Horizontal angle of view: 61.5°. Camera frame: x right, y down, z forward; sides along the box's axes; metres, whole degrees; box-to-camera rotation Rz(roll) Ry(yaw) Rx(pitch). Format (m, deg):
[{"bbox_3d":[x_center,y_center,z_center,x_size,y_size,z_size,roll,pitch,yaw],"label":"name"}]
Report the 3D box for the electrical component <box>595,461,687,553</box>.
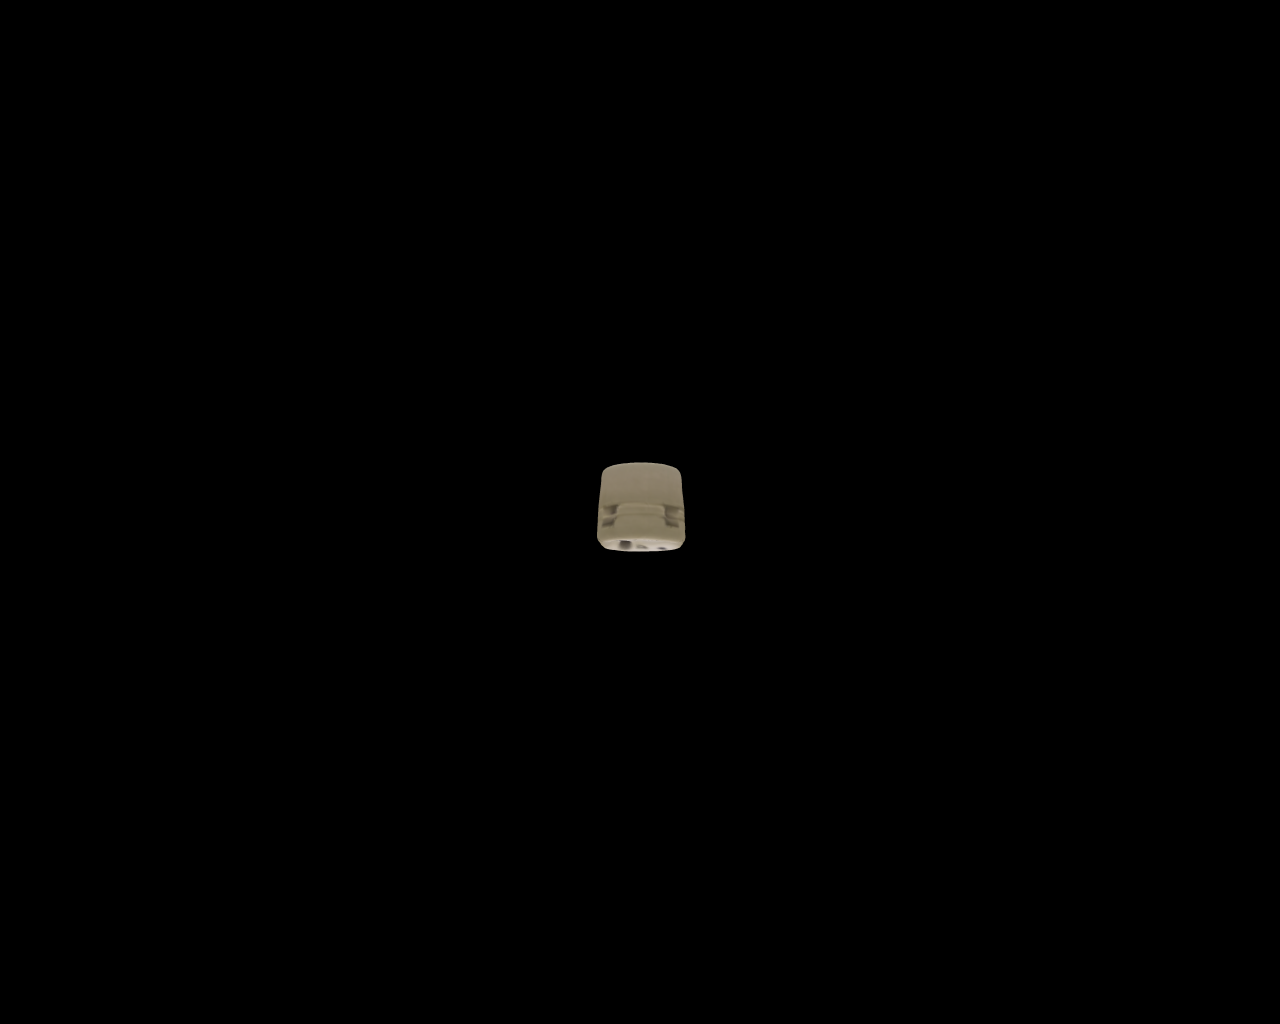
[{"bbox_3d":[0.001,-0.003,0.650,0.055,0.047,0.055,0,-11,0],"label":"electrical component"}]
